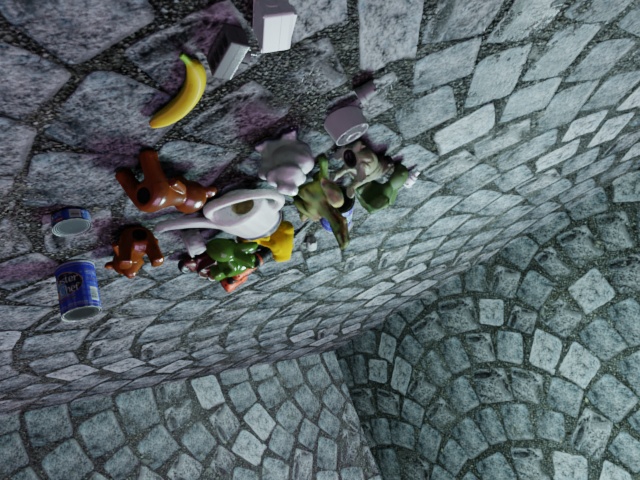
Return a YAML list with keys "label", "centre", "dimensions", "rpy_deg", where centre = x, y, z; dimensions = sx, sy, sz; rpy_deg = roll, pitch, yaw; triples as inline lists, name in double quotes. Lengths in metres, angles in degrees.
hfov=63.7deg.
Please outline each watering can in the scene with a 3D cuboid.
- label: "watering can"
  centre: [-0.247, -0.062, 1.394]
  dimensions: [0.346, 0.106, 0.221]
  rpy_deg: [-16, 160, 13]

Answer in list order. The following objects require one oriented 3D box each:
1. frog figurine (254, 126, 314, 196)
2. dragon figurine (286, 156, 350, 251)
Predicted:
- label: "frog figurine"
  centre: [-0.076, -0.168, 1.216]
  dimensions: [0.138, 0.162, 0.120]
  rpy_deg: [-14, 158, -18]
- label: "dragon figurine"
  centre: [0.004, -0.071, 1.418]
  dimensions: [0.123, 0.247, 0.402]
  rpy_deg: [-22, 156, -12]
